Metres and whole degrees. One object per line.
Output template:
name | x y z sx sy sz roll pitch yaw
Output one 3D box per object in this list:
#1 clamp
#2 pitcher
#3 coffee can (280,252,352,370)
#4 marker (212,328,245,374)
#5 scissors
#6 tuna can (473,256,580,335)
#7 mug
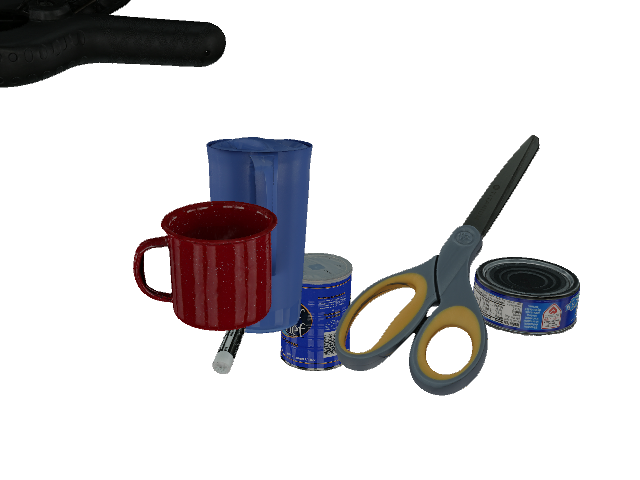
clamp | -0.152 -0.122 0.603 0.171 0.039 0.120 -10 30 -27
pitcher | -0.078 -0.007 1.356 0.145 0.243 0.148 10 16 36
coffee can | -0.007 0.101 1.524 0.103 0.140 0.103 0 21 0
marker | -0.087 0.092 1.117 0.020 0.020 0.121 0 37 15
scissors | 0.096 0.016 0.638 0.201 0.016 0.096 -39 55 -17
tuna can | 0.166 0.044 0.866 0.086 0.034 0.086 2 21 -1
mug | -0.093 0.022 0.865 0.117 0.081 0.093 -4 22 -11
